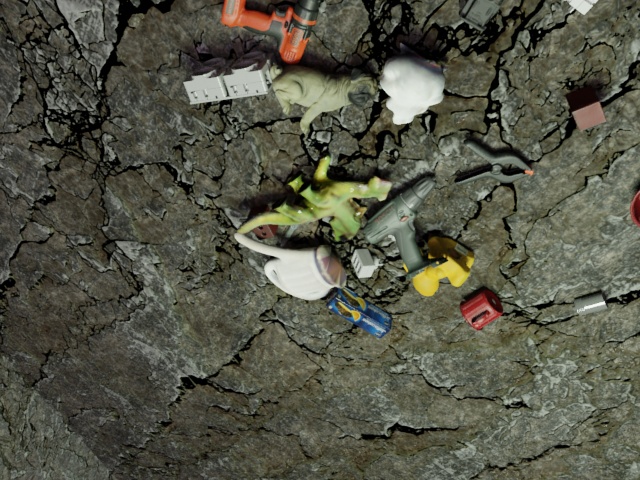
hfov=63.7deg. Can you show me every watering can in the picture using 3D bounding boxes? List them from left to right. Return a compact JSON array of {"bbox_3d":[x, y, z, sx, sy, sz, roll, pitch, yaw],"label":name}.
[{"bbox_3d":[-0.066,0.067,1.435,0.223,0.106,0.341,-16,136,27],"label":"watering can"}]

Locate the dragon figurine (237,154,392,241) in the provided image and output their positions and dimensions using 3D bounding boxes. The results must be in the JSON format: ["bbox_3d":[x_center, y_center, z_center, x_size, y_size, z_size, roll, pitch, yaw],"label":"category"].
[{"bbox_3d":[0.004,-0.067,1.322,0.405,0.125,0.240,-32,123,29],"label":"dragon figurine"}]

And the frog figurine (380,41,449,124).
[{"bbox_3d":[0.185,-0.309,1.069,0.137,0.125,0.156,13,121,-20],"label":"frog figurine"}]
